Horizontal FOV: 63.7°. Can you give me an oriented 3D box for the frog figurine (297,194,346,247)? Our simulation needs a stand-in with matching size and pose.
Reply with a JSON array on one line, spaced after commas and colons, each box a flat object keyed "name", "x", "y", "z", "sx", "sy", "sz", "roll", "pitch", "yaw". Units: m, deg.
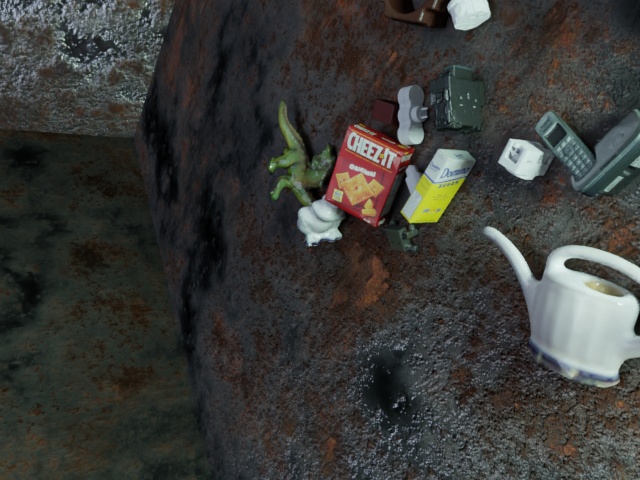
[{"name": "frog figurine", "x": 0.004, "y": -0.073, "z": 1.455, "sx": 0.126, "sy": 0.137, "sz": 0.155, "roll": -89, "pitch": 1, "yaw": -51}]

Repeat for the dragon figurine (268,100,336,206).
[{"name": "dragon figurine", "x": -0.041, "y": -0.242, "z": 1.588, "sx": 0.242, "sy": 0.122, "sz": 0.410, "roll": 0, "pitch": 92, "yaw": 38}]

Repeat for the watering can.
[{"name": "watering can", "x": 0.414, "y": 0.110, "z": 0.896, "sx": 0.351, "sy": 0.104, "sz": 0.222, "roll": 26, "pitch": 112, "yaw": 51}]
